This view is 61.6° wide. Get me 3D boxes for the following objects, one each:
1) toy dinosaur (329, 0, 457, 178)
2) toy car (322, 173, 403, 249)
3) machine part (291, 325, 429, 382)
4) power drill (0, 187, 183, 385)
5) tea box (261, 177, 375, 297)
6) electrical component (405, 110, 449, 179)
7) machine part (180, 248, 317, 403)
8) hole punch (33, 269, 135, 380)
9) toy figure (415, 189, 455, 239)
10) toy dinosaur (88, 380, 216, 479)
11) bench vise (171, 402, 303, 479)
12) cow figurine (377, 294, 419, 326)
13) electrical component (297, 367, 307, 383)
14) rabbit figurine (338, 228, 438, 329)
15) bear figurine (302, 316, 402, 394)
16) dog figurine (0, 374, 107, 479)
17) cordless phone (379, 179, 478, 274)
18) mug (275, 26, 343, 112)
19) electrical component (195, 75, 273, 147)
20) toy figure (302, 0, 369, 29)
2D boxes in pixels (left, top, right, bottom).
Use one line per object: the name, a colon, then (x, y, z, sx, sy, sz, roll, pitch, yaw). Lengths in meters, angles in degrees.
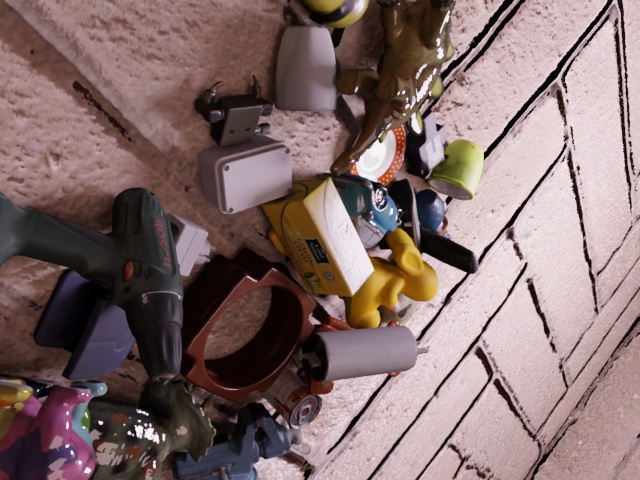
toy dinosaur: (0.139, -0.281, 0.778, 0.471, 0.105, 0.198, -59, 159, -8)
toy car: (0.058, -0.038, 0.854, 0.161, 0.109, 0.103, 37, 75, -53)
machine part: (0.067, 0.179, 0.859, 0.243, 0.079, 0.079, -1, 114, -26)
power drill: (-0.244, 0.033, 0.561, 0.207, 0.232, 0.086, 9, 143, -26)
tea box: (-0.002, -0.002, 0.794, 0.068, 0.098, 0.169, -43, 116, -34)
electrical component: (0.181, -0.173, 0.942, 0.075, 0.048, 0.119, -45, 135, -16)
machine part: (-0.118, 0.128, 0.807, 0.201, 0.087, 0.201, -53, 136, -7)
hole punch: (-0.264, 0.106, 0.658, 0.115, 0.092, 0.142, 21, 94, -51)
toy figure: (0.222, -0.037, 1.051, 0.154, 0.064, 0.058, 59, 32, -49)
toy dinosaur: (-0.301, 0.266, 0.700, 0.404, 0.131, 0.192, 18, 83, -39)
bench vise: (-0.129, 0.405, 0.913, 0.223, 0.129, 0.240, -13, 104, -29)
cow figurine: (0.155, 0.129, 1.068, 0.127, 0.086, 0.195, 38, 84, -41)
electrical component: (-0.016, 0.253, 1.009, 0.094, 0.021, 0.063, -5, 110, -58)
rabbit figurine: (0.123, 0.061, 0.927, 0.173, 0.122, 0.162, 3, 115, -10)
bear figurine: (0.069, 0.202, 0.953, 0.196, 0.132, 0.120, 6, 93, -10)
dog figurine: (-0.312, 0.259, 0.572, 0.191, 0.108, 0.219, 7, 76, -12)
cordless phone: (0.191, -0.015, 0.938, 0.089, 0.184, 0.146, -37, 134, -27)
mug: (-0.008, -0.227, 0.714, 0.109, 0.081, 0.107, -14, 114, -36)
electrical component: (-0.107, -0.164, 0.686, 0.102, 0.045, 0.078, -21, 152, -31)
toy figure: (-0.007, -0.328, 0.657, 0.180, 0.082, 0.089, 5, 129, -52)
